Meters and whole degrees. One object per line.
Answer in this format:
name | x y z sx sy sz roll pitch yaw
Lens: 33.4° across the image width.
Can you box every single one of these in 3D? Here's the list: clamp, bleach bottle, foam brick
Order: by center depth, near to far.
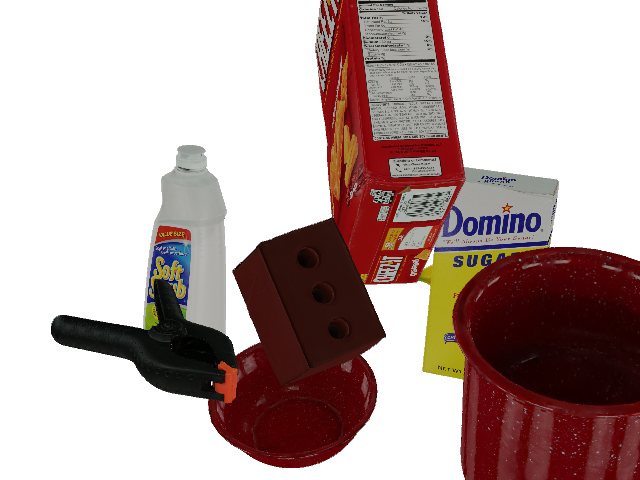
foam brick | -0.008 0.037 0.618 0.052 0.078 0.051 -20 -10 -29
clamp | -0.123 0.080 0.881 0.172 0.039 0.120 22 37 28
bleach bottle | -0.143 0.020 1.122 0.103 0.251 0.067 25 32 38

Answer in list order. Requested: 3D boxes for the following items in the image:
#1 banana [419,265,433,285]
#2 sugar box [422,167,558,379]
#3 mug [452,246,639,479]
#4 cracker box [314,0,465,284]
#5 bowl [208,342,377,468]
banana | 0.169 0.070 1.116 0.069 0.037 0.198 -38 40 -12
sugar box | 0.139 0.032 0.883 0.093 0.176 0.048 8 24 15
mug | 0.108 0.063 0.406 0.117 0.081 0.093 7 37 13
cracker box | 0.041 -0.096 0.766 0.072 0.213 0.164 -3 -25 -7
bowl | -0.024 0.164 1.023 0.162 0.055 0.162 -4 37 3
